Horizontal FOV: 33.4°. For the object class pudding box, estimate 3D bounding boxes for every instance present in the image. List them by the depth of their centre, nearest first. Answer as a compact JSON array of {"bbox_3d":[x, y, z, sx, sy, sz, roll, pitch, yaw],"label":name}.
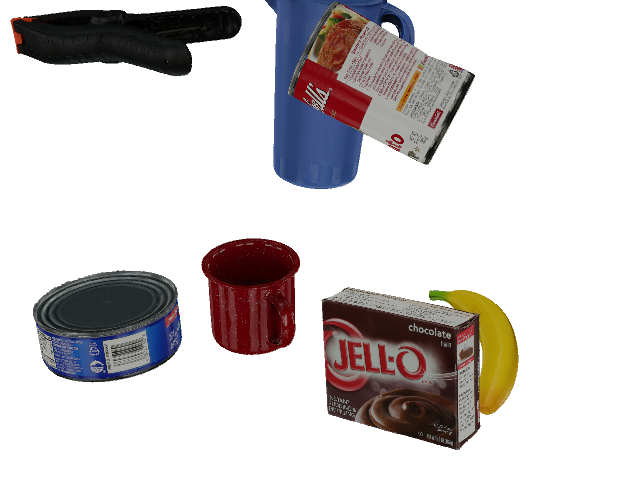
[{"bbox_3d":[0.056,0.087,0.747,0.114,0.090,0.039,8,21,34],"label":"pudding box"}]

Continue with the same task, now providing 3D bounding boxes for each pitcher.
[{"bbox_3d":[0.014,-0.190,1.312,0.144,0.243,0.149,-9,29,-28],"label":"pitcher"}]

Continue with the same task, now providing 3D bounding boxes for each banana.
[{"bbox_3d":[0.175,0.109,1.138,0.069,0.037,0.198,-24,34,4],"label":"banana"}]

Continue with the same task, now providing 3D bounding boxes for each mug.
[{"bbox_3d":[-0.058,0.060,1.014,0.093,0.081,0.117,-19,34,-30],"label":"mug"}]

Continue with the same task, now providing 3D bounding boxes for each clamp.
[{"bbox_3d":[-0.146,-0.155,0.803,0.172,0.039,0.120,11,23,21],"label":"clamp"}]

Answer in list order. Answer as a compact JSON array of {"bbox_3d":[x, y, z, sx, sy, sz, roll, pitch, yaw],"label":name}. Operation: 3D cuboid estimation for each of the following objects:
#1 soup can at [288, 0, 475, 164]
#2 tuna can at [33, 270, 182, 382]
[{"bbox_3d":[0.040,-0.101,0.688,0.102,0.068,0.068,28,1,3],"label":"soup can"},{"bbox_3d":[-0.127,0.051,0.642,0.086,0.034,0.086,-4,23,1],"label":"tuna can"}]
